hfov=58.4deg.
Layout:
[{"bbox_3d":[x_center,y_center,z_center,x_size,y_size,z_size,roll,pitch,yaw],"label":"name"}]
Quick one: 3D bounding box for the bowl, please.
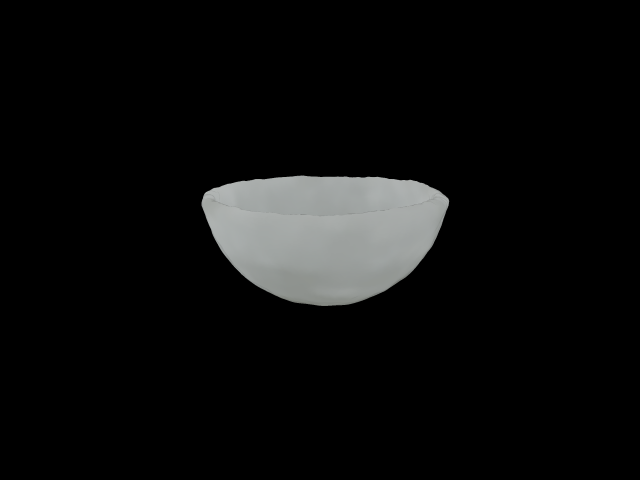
[{"bbox_3d":[0.004,0.001,0.400,0.167,0.075,0.167,0,15,0],"label":"bowl"}]
